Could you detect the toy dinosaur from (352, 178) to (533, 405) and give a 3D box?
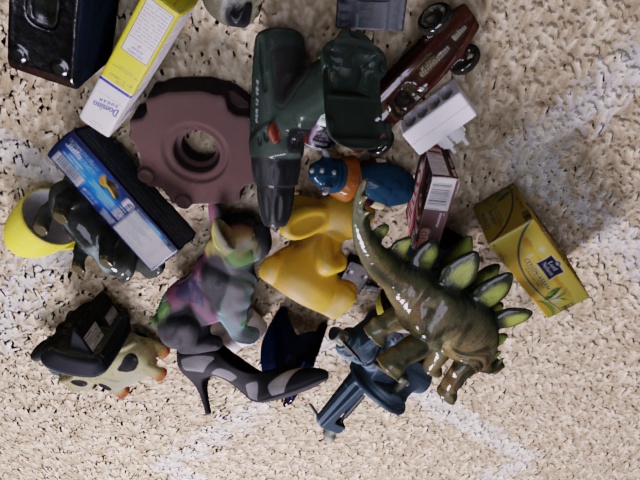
[{"bbox_3d":[0.153,0.089,0.707,0.198,0.105,0.470,-47,131,10],"label":"toy dinosaur"}]

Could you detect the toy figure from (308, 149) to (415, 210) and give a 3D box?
[{"bbox_3d":[0.050,-0.075,0.695,0.154,0.064,0.057,6,146,-26],"label":"toy figure"}]

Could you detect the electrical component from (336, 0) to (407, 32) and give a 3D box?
[{"bbox_3d":[0.054,-0.244,0.556,0.075,0.119,0.047,1,126,-1],"label":"electrical component"}]

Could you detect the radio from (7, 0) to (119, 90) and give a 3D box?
[{"bbox_3d":[-0.249,-0.277,0.539,0.073,0.131,0.229,16,126,-11],"label":"radio"}]

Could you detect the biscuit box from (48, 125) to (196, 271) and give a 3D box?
[{"bbox_3d":[-0.260,-0.058,0.713,0.059,0.063,0.202,-34,101,23],"label":"biscuit box"}]

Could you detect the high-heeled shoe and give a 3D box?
[{"bbox_3d":[-0.109,0.178,0.822,0.249,0.145,0.086,-19,164,18],"label":"high-heeled shoe"}]

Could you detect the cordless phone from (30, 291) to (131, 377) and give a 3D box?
[{"bbox_3d":[-0.412,0.172,0.865,0.184,0.147,0.088,-23,114,15],"label":"cordless phone"}]

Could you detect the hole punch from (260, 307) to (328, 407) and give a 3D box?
[{"bbox_3d":[-0.052,0.187,0.885,0.092,0.116,0.142,27,123,-7],"label":"hole punch"}]

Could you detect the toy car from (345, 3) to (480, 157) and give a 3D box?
[{"bbox_3d":[0.101,-0.177,0.615,0.202,0.053,0.089,-42,134,16],"label":"toy car"}]

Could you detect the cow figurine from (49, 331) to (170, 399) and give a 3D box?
[{"bbox_3d":[-0.374,0.217,0.937,0.195,0.085,0.127,-25,127,22],"label":"cow figurine"}]

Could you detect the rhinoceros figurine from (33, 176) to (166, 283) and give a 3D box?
[{"bbox_3d":[-0.301,-0.006,0.755,0.073,0.112,0.190,-22,125,31],"label":"rhinoceros figurine"}]

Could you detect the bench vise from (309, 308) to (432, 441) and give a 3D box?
[{"bbox_3d":[0.068,0.239,0.897,0.223,0.129,0.240,29,105,-40],"label":"bench vise"}]

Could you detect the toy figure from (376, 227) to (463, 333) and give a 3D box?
[{"bbox_3d":[0.148,0.059,0.799,0.082,0.089,0.180,15,118,-13],"label":"toy figure"}]

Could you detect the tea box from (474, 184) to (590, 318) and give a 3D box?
[{"bbox_3d":[0.294,0.016,0.749,0.068,0.098,0.169,-33,117,23],"label":"tea box"}]

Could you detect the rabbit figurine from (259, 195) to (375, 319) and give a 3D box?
[{"bbox_3d":[-0.002,-0.002,0.750,0.162,0.122,0.173,34,100,-28],"label":"rabbit figurine"}]

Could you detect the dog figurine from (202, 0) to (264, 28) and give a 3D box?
[{"bbox_3d":[-0.120,-0.324,0.530,0.172,0.121,0.190,43,143,12],"label":"dog figurine"}]

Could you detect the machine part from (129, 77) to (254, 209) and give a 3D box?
[{"bbox_3d":[-0.156,-0.123,0.695,0.179,0.056,0.179,1,125,1],"label":"machine part"}]

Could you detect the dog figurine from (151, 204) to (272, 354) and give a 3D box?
[{"bbox_3d":[-0.162,0.048,0.786,0.192,0.109,0.219,-8,122,-8],"label":"dog figurine"}]

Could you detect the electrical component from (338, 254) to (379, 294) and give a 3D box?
[{"bbox_3d":[0.054,0.051,0.832,0.094,0.021,0.063,19,125,-10],"label":"electrical component"}]

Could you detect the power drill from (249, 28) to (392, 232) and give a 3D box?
[{"bbox_3d":[-0.013,-0.122,0.582,0.086,0.207,0.231,-4,94,-26],"label":"power drill"}]
